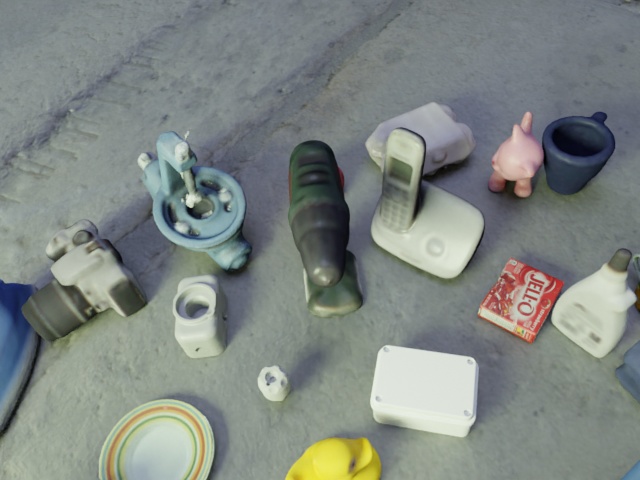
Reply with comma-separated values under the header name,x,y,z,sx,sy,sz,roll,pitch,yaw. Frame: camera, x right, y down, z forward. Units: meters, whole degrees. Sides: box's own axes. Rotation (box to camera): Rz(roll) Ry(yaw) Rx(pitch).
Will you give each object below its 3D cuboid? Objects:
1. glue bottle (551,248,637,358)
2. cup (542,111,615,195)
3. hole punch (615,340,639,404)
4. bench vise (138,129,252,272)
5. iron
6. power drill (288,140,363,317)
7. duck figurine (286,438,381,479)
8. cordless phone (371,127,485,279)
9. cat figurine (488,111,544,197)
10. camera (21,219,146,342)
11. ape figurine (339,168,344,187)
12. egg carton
name,x,y,z,sx,sy,sz,roll,pitch,yaw
glue bottle,0.308,0.063,0.627,0.037,0.173,0.078,-36,57,-17
cup,0.357,-0.118,0.801,0.091,0.095,0.118,33,64,27
hole punch,0.392,0.143,0.609,0.101,0.091,0.108,-28,56,-13
bench vise,-0.192,-0.067,0.756,0.206,0.220,0.122,21,59,21
iron,-0.435,0.132,0.691,0.118,0.142,0.258,3,55,10
power drill,0.006,0.002,0.687,0.075,0.209,0.229,-10,54,1
duck figurine,0.012,0.236,0.593,0.104,0.086,0.077,-19,54,-7
cordless phone,0.136,-0.048,0.722,0.147,0.185,0.094,26,62,24
cat figurine,0.279,-0.123,0.800,0.067,0.118,0.128,15,57,17
camera,-0.328,0.055,0.759,0.137,0.101,0.142,-38,58,-19
ape figurine,-0.003,-0.096,0.832,0.076,0.092,0.077,-17,54,-5
egg carton,0.151,-0.143,0.861,0.150,0.069,0.107,-25,55,-10
